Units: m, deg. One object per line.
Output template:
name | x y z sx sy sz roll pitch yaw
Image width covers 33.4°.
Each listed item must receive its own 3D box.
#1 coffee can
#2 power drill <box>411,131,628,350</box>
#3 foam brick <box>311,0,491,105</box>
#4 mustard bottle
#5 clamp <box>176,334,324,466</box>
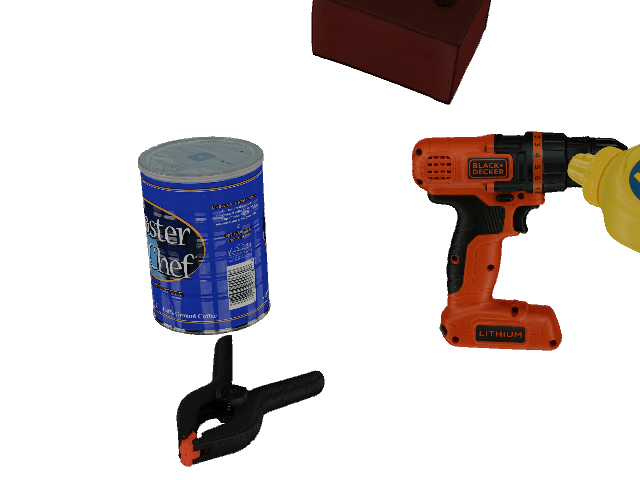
coffee can | -0.096 -0.006 0.898 0.103 0.140 0.103 -2 22 0
power drill | 0.172 -0.001 0.924 0.184 0.188 0.057 1 13 13
foam brick | 0.040 -0.113 0.528 0.078 0.053 0.051 22 -22 12
mustard bottle | 0.236 -0.018 0.661 0.096 0.058 0.192 -29 38 -32
clamp | -0.089 0.149 1.020 0.120 0.039 0.171 20 32 31
